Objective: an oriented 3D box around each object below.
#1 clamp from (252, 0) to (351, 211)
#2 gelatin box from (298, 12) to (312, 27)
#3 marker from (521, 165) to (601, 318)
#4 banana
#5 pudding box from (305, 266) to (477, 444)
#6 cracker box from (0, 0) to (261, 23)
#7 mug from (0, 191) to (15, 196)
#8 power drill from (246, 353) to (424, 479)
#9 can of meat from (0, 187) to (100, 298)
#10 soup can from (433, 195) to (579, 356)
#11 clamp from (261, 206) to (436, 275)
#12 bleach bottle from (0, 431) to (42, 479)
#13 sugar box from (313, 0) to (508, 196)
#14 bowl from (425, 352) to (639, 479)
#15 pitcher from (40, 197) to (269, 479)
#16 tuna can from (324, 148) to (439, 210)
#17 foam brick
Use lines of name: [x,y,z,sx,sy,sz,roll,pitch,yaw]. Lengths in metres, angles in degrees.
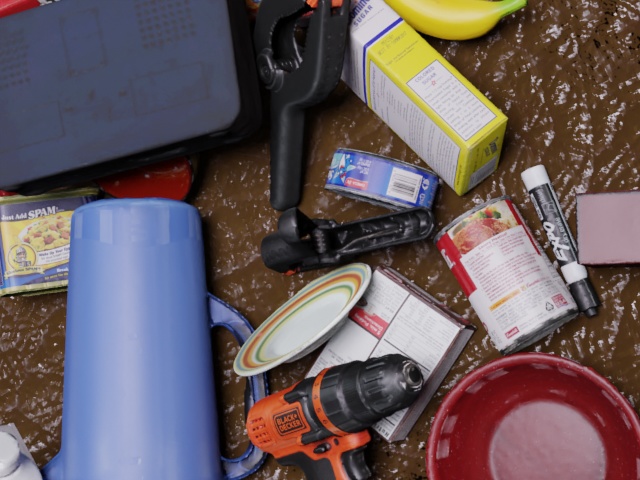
clamp: [-0.035,-0.141,0.844,0.165,0.036,0.210,58,147,20]
gelatin box: [0.017,-0.222,0.888,0.089,0.030,0.073,-7,83,17]
marker: [0.183,0.001,0.808,0.020,0.020,0.121,-24,77,18]
banana: [0.067,-0.213,0.835,0.198,0.037,0.070,38,101,13]
pudding box: [0.055,0.090,0.842,0.090,0.039,0.113,35,100,21]
cracker box: [-0.163,-0.213,0.885,0.214,0.164,0.072,-17,72,19]
mug: [-0.295,-0.075,0.974,0.081,0.093,0.117,27,125,17]
power drill: [0.035,0.184,0.792,0.185,0.057,0.188,-28,81,48]
can of meat: [-0.239,0.003,0.938,0.102,0.057,0.084,-8,84,-16]
soup can: [0.139,0.027,0.798,0.069,0.068,0.102,-33,75,16]
clamp: [-0.005,0.001,0.815,0.172,0.120,0.039,-24,63,56]
bleach bottle: [-0.254,0.248,0.860,0.102,0.068,0.251,22,129,8]
sugar box: [0.066,-0.120,0.824,0.048,0.093,0.176,-37,72,-10]
bowl: [0.162,0.163,0.783,0.162,0.055,0.162,-2,85,21]
pitcher: [-0.137,0.092,0.875,0.145,0.149,0.243,-7,81,35]
tuna can: [0.048,-0.045,0.830,0.086,0.086,0.034,15,90,22]
foam brick: [0.214,-0.006,0.766,0.053,0.078,0.051,-3,86,22]
